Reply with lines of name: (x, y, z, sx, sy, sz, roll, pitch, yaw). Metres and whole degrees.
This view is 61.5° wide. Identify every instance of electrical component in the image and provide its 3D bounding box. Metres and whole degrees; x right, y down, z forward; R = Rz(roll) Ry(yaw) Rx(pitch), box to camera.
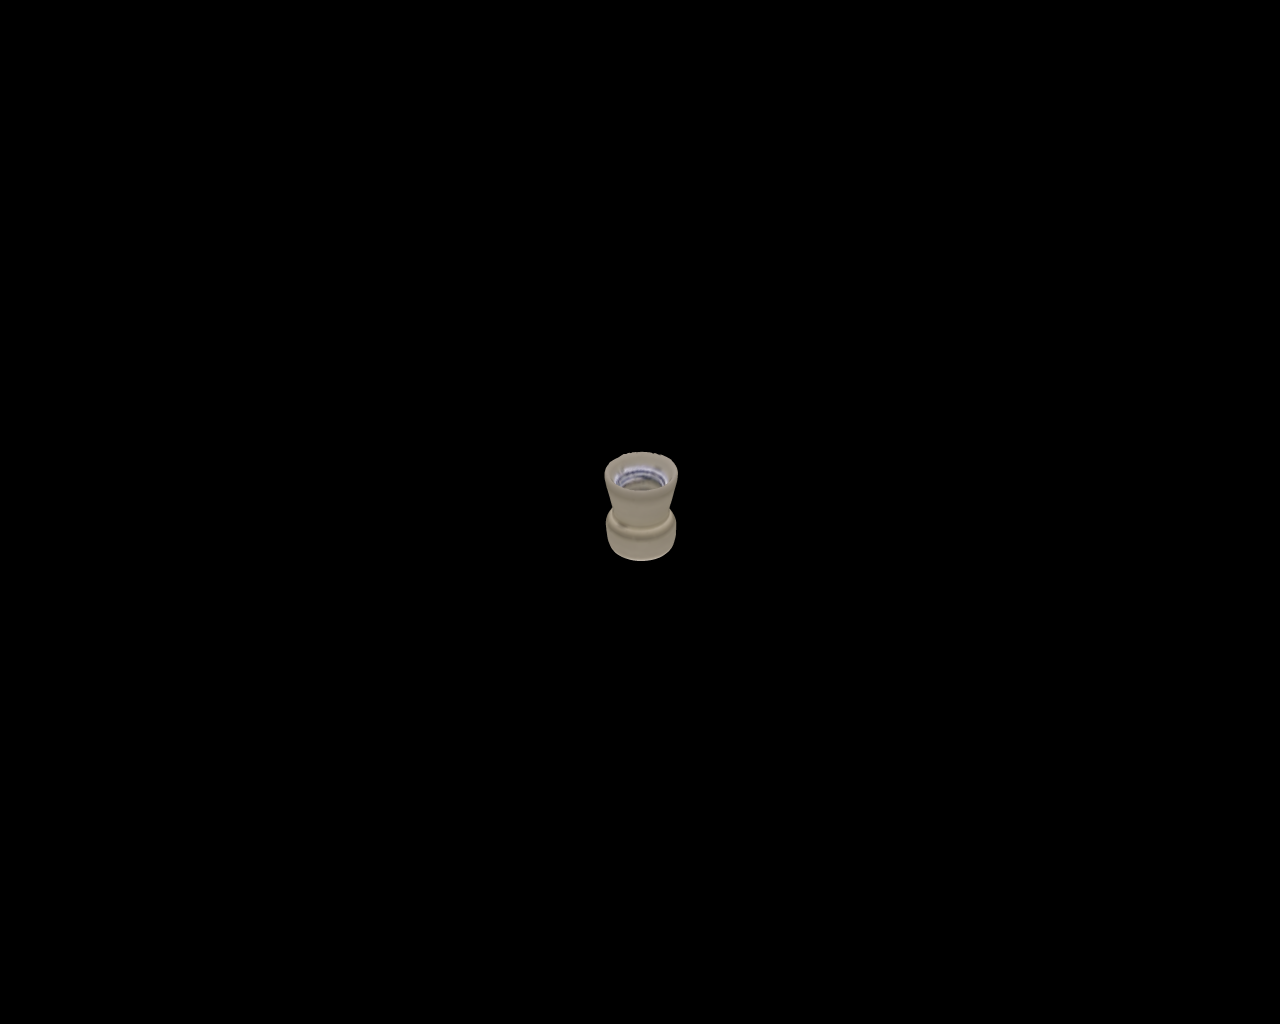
electrical component: (0.001, -0.003, 0.650, 0.045, 0.055, 0.045, 0, 36, 0)
